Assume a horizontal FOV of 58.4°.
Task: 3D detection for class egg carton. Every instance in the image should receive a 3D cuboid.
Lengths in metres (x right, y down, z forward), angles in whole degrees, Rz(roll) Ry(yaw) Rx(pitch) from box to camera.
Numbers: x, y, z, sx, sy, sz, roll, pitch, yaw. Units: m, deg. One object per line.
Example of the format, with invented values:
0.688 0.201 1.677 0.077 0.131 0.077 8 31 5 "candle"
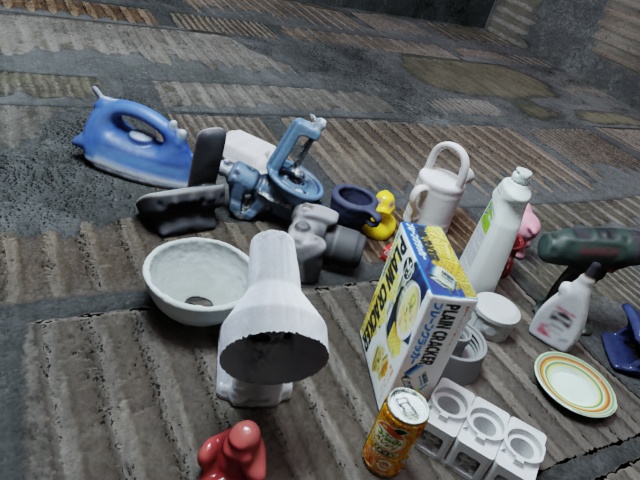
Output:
-0.159 -0.177 1.220 0.150 0.069 0.107 26 34 15 "egg carton"

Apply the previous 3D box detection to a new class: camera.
0.009 0.004 0.993 0.137 0.101 0.143 16 33 0 "camera"

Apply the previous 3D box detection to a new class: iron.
-0.335 -0.196 1.104 0.258 0.141 0.119 19 33 4 "iron"

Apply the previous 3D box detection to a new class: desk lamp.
-0.068 0.109 0.697 0.118 0.213 0.203 6 34 -15 "desk lamp"

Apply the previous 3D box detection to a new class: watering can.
0.252 -0.115 1.190 0.100 0.194 0.173 26 34 16 "watering can"

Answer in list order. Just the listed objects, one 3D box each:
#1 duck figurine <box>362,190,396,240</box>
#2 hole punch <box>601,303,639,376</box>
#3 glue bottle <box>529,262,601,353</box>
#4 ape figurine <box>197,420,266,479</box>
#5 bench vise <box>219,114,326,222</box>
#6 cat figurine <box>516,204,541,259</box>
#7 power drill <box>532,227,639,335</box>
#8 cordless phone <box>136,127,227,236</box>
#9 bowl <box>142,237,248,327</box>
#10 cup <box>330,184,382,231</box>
0.123 -0.061 1.154 0.077 0.086 0.104 14 33 -3 "duck figurine"
0.556 0.174 0.986 0.101 0.091 0.108 17 33 1 "hole punch"
0.418 0.105 0.953 0.078 0.173 0.037 29 35 20 "glue bottle"
-0.088 0.230 0.619 0.077 0.092 0.076 33 37 25 "ape figurine"
-0.075 -0.127 1.042 0.208 0.220 0.121 0 36 -23 "bench vise"
0.427 -0.028 1.207 0.067 0.118 0.128 25 34 13 "cat figurine"
0.477 0.065 1.007 0.230 0.208 0.075 10 33 -9 "power drill"
-0.230 -0.109 0.979 0.148 0.185 0.094 -16 44 -40 "cordless phone"
-0.174 0.072 0.834 0.167 0.075 0.167 11 33 -7 "bowl"
0.066 -0.039 1.088 0.092 0.095 0.117 -16 45 -40 "cup"
